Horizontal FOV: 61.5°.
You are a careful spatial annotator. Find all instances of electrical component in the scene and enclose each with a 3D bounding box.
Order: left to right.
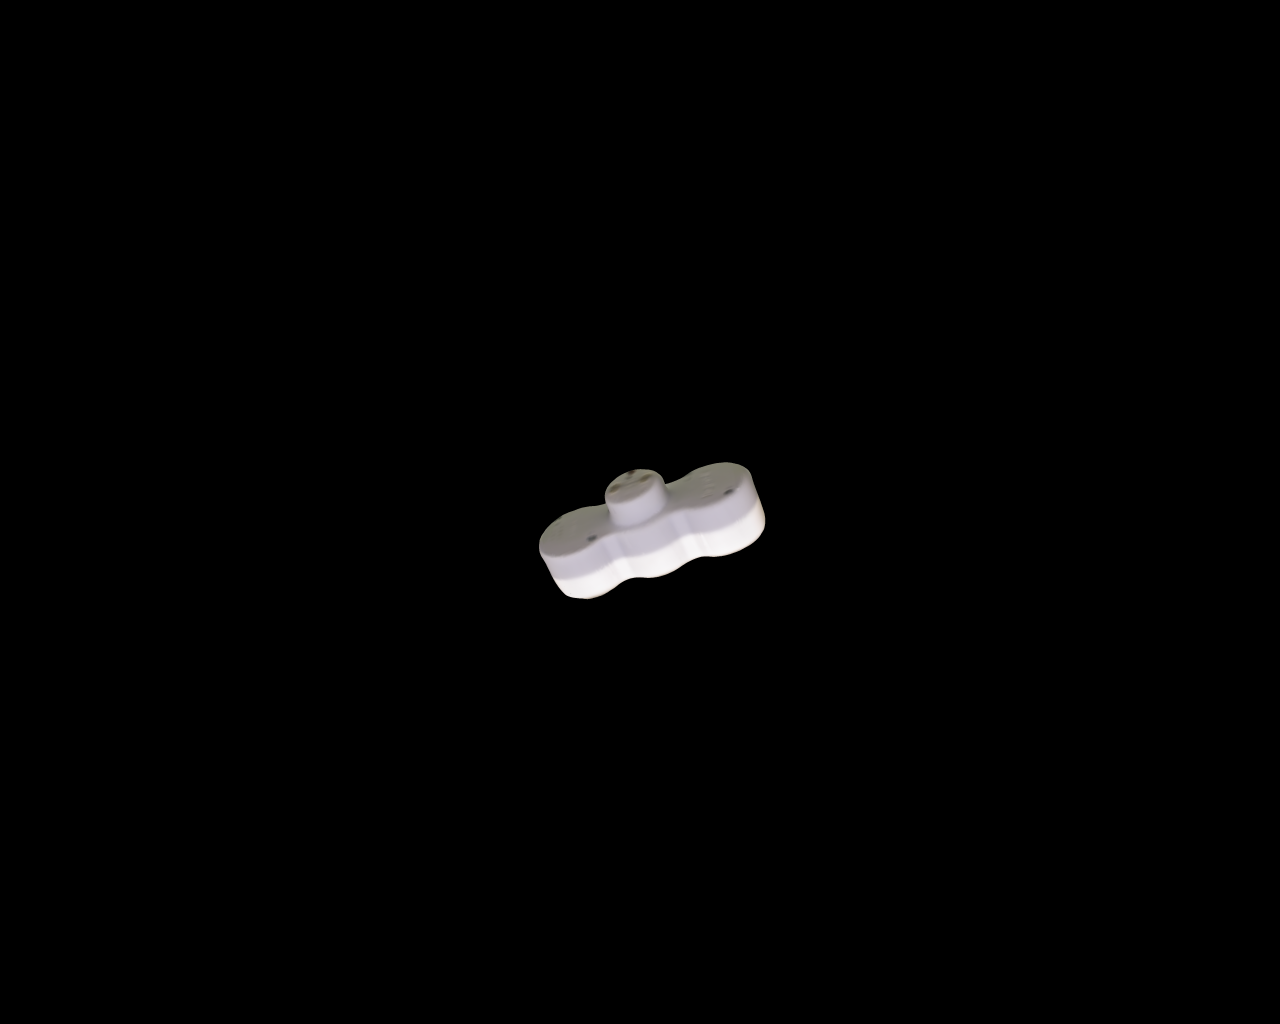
[{"bbox_3d":[0.001,-0.003,0.650,0.138,0.073,0.052,-18,29,10],"label":"electrical component"}]
